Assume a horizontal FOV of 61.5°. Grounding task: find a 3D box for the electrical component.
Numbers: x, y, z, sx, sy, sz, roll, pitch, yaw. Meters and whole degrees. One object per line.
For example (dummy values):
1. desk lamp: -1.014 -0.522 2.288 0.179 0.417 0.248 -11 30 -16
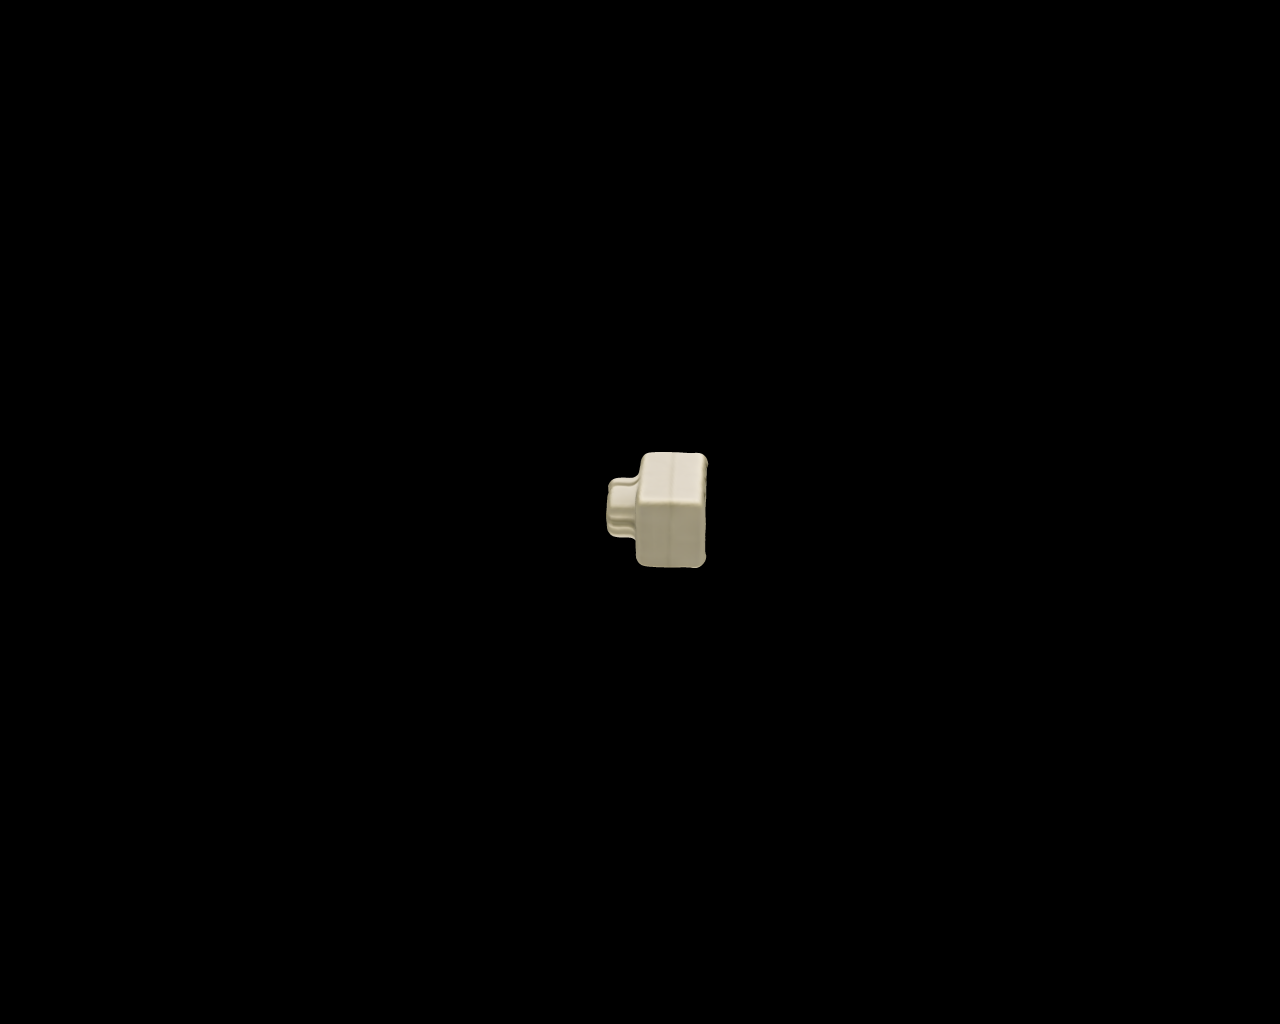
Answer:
1. electrical component: 0.001 -0.003 0.650 0.077 0.047 0.066 2 31 3
